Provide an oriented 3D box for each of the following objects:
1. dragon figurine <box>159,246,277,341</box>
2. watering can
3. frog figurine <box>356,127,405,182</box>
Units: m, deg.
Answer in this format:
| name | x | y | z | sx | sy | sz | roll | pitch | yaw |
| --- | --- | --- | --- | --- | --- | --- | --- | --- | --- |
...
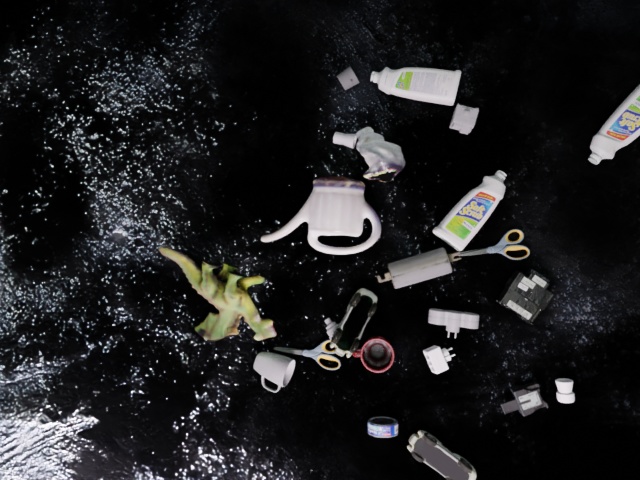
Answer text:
| name | x | y | z | sx | sy | sz | roll | pitch | yaw |
| --- | --- | --- | --- | --- | --- | --- | --- | --- | --- |
| dragon figurine | -0.309 | 0.183 | 1.514 | 0.411 | 0.123 | 0.241 | 18 | 97 | 9 |
| watering can | 0.005 | -0.075 | 1.486 | 0.348 | 0.103 | 0.225 | 4 | 86 | 7 |
| frog figurine | 0.173 | -0.257 | 1.476 | 0.138 | 0.121 | 0.161 | -3 | 76 | -26 |
